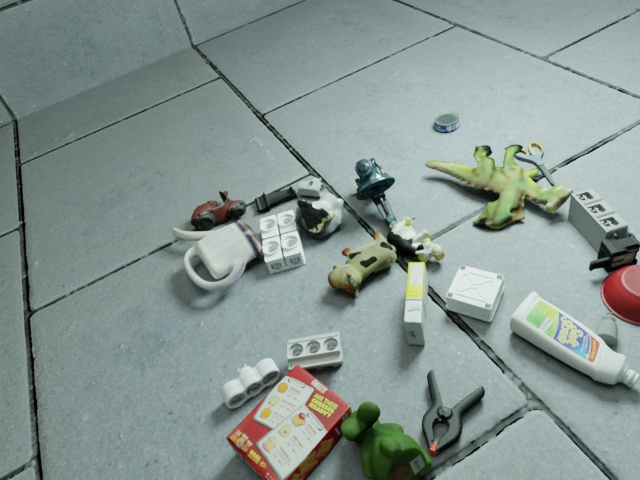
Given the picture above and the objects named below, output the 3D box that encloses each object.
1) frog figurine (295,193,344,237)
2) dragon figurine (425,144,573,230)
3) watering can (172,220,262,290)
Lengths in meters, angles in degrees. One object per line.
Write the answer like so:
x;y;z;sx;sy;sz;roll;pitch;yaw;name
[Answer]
0.005;-0.077;1.536;0.137;0.122;0.161;3;11;18;frog figurine
0.482;-0.140;1.443;0.410;0.120;0.248;0;53;28;dragon figurine
-0.304;0.013;1.516;0.226;0.101;0.353;-30;44;-14;watering can
